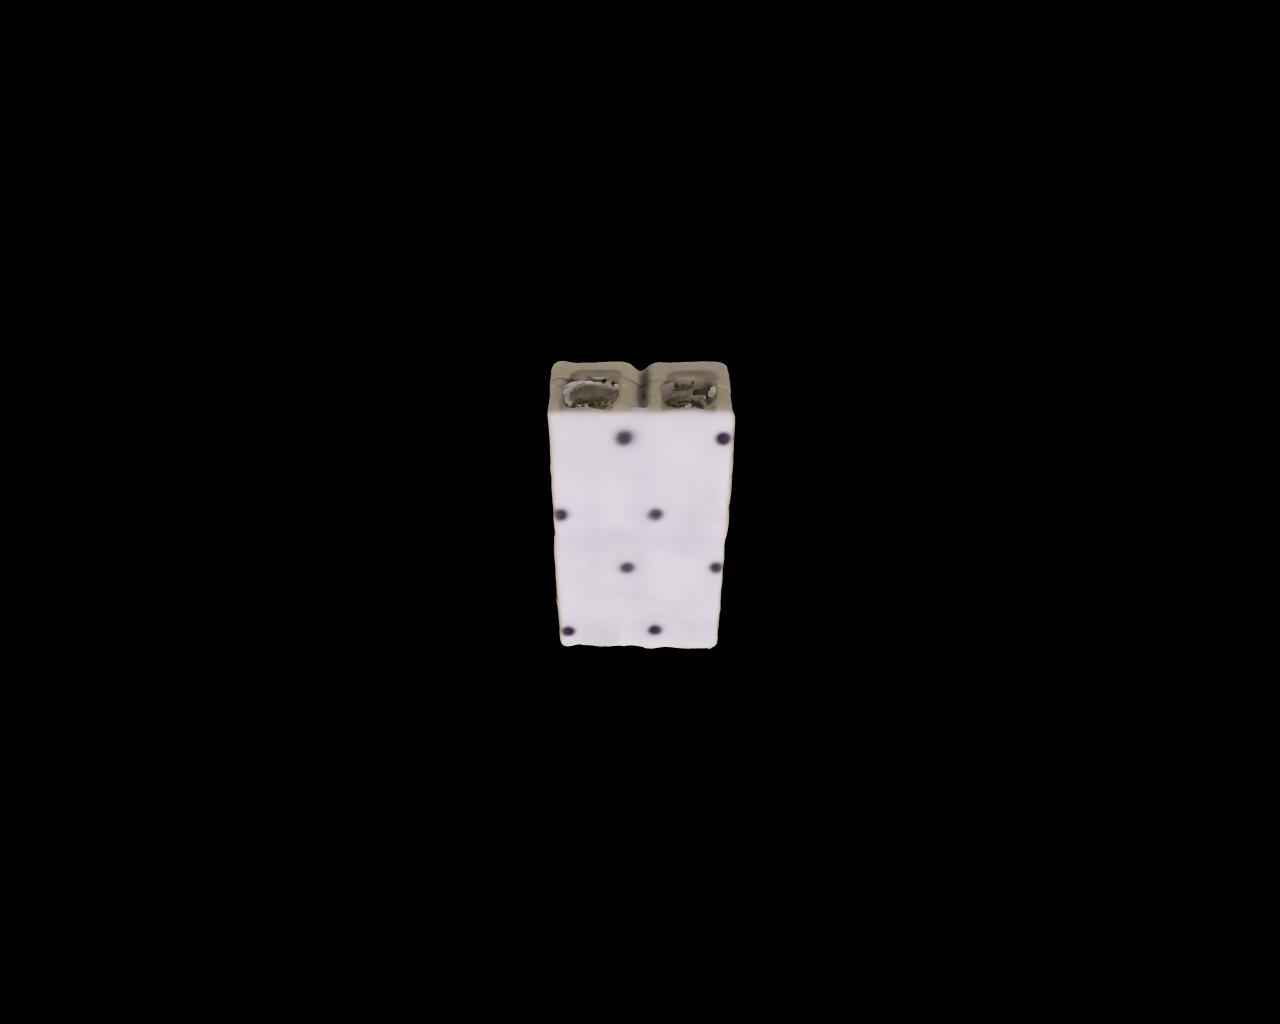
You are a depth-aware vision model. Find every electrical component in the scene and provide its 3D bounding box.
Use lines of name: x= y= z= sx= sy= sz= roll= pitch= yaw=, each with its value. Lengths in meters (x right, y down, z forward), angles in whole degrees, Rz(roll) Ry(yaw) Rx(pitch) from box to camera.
electrical component: x=0.001 y=-0.003 z=0.650 sx=0.105 sy=0.186 sz=0.060 roll=0 pitch=40 yaw=0
